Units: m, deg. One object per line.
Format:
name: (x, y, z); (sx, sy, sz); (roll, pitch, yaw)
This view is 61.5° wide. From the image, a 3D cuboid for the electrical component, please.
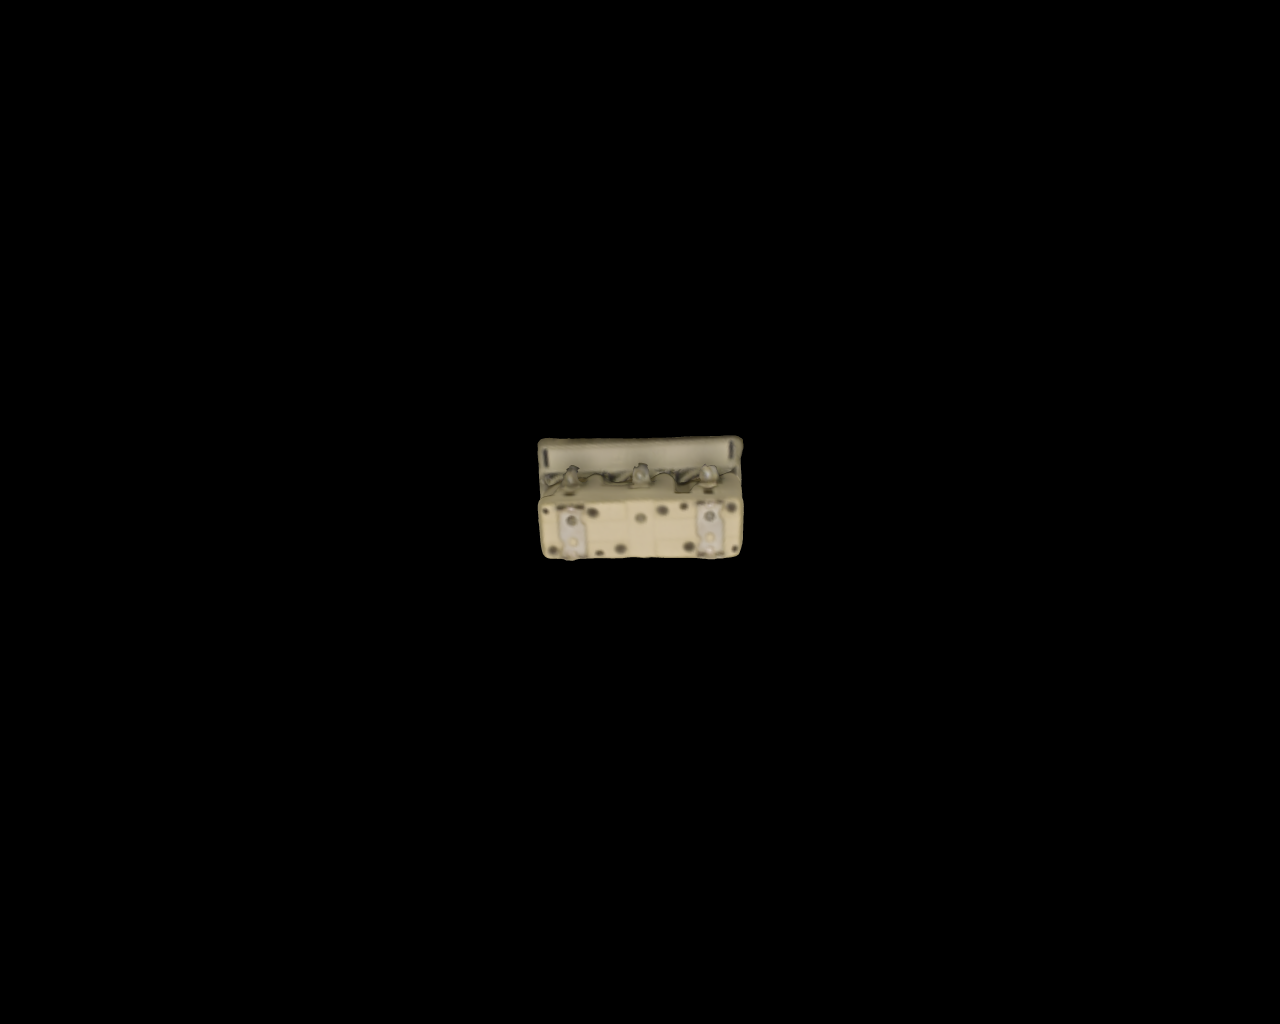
electrical component: (0.001, -0.003, 0.650); (0.121, 0.078, 0.063); (0, 29, 0)
